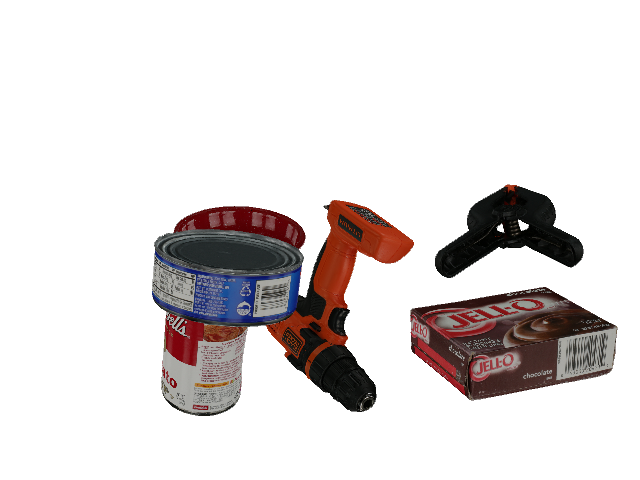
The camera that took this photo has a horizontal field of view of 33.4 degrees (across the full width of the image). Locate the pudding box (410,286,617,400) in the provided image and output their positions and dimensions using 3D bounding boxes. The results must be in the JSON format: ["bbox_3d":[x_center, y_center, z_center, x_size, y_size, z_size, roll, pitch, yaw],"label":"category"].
[{"bbox_3d":[0.130,0.068,0.730,0.113,0.039,0.090,-6,18,-20],"label":"pudding box"}]

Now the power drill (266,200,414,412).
[{"bbox_3d":[0.026,0.066,1.134,0.057,0.188,0.185,12,19,-42],"label":"power drill"}]

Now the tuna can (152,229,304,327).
[{"bbox_3d":[-0.054,0.021,0.615,0.086,0.034,0.086,6,14,-2],"label":"tuna can"}]

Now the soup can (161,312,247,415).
[{"bbox_3d":[-0.092,0.081,0.857,0.068,0.102,0.068,7,31,-4],"label":"soup can"}]

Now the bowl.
[{"bbox_3d":[-0.101,0.014,1.317,0.162,0.055,0.162,3,25,-2],"label":"bowl"}]

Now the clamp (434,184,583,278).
[{"bbox_3d":[0.176,-0.011,0.937,0.120,0.039,0.171,3,25,20],"label":"clamp"}]
